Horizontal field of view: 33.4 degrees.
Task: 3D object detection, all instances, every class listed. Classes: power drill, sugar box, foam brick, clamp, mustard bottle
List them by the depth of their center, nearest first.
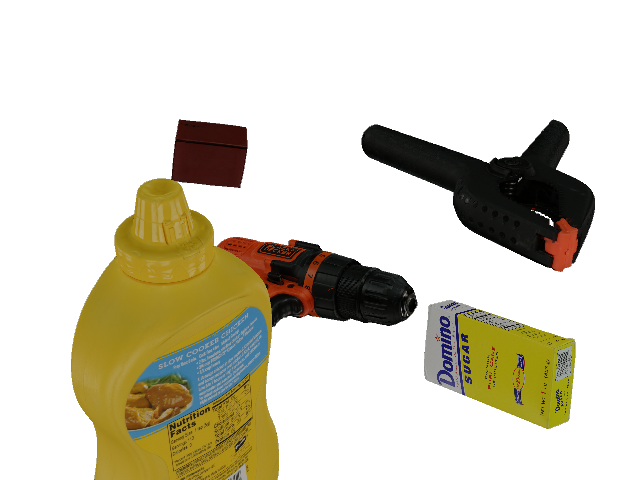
[{"bbox_3d":[-0.064,0.059,0.478,0.096,0.192,0.058,-28,43,-34],"label":"mustard bottle"},{"bbox_3d":[0.119,-0.040,0.743,0.164,0.036,0.210,-1,27,-5],"label":"clamp"},{"bbox_3d":[-0.044,0.063,0.798,0.185,0.057,0.187,10,31,33],"label":"power drill"},{"bbox_3d":[-0.120,-0.095,1.163,0.078,0.051,0.053,6,30,-6],"label":"foam brick"},{"bbox_3d":[0.191,0.132,1.165,0.048,0.093,0.177,-10,18,-44],"label":"sugar box"}]
